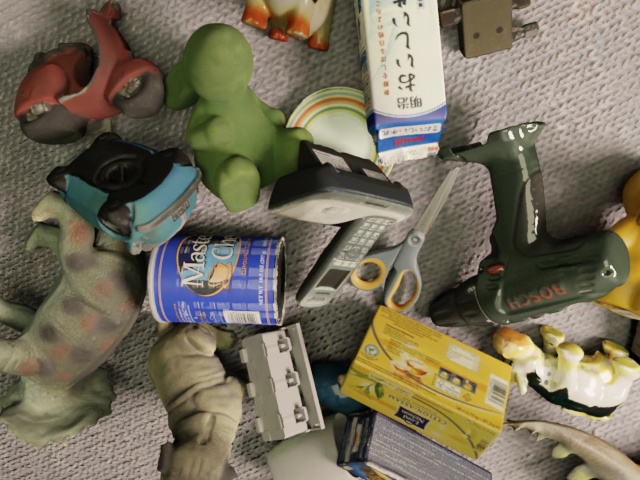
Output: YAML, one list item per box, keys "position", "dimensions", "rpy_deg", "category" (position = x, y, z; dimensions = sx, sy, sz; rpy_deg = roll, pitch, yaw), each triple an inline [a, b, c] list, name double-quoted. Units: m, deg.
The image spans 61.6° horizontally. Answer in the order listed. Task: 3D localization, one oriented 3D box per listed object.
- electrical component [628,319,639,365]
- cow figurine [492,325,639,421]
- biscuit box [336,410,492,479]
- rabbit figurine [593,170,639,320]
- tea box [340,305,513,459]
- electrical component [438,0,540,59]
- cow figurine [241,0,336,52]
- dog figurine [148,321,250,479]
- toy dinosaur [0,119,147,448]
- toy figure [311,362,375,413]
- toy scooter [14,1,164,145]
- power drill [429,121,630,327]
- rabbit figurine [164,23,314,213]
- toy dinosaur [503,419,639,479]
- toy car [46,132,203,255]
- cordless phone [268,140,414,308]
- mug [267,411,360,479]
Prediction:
- position: [0.401, 0.098, 0.616]
  dimensions: [0.048, 0.075, 0.119]
  rpy_deg: [7, 107, 1]
  category: "electrical component"
- position: [0.281, 0.159, 0.643]
  dimensions: [0.167, 0.068, 0.098]
  rpy_deg: [13, 109, 1]
  category: "cow figurine"
- position: [0.118, 0.276, 0.645]
  dimensions: [0.202, 0.063, 0.059]
  rpy_deg: [34, 142, -20]
  category: "biscuit box"
- position: [0.341, -0.007, 0.572]
  dimensions: [0.122, 0.162, 0.173]
  rpy_deg: [25, 85, 10]
  category: "rabbit figurine"
- position: [0.121, 0.158, 0.611]
  dimensions: [0.170, 0.098, 0.068]
  rpy_deg: [25, 132, 11]
  category: "tea box"
- position: [0.175, -0.241, 0.572]
  dimensions: [0.102, 0.045, 0.078]
  rpy_deg: [-17, 130, 10]
  category: "electrical component"
- position: [-0.027, -0.256, 0.501]
  dimensions: [0.086, 0.195, 0.127]
  rpy_deg: [13, 102, 10]
  category: "cow figurine"
- position: [-0.153, 0.182, 0.608]
  dimensions: [0.172, 0.190, 0.121]
  rpy_deg: [38, 102, -4]
  category: "dog figurine"
- position: [-0.282, 0.076, 0.635]
  dimensions: [0.192, 0.131, 0.404]
  rpy_deg: [33, 93, -20]
  category: "toy dinosaur"
- position: [0.060, 0.191, 0.658]
  dimensions: [0.155, 0.064, 0.057]
  rpy_deg: [15, 81, 7]
  category: "toy figure"
- position: [-0.257, -0.186, 0.590]
  dimensions: [0.184, 0.075, 0.135]
  rpy_deg: [-11, 83, 16]
  category: "toy scooter"
- position: [0.188, -0.010, 0.577]
  dimensions: [0.232, 0.086, 0.207]
  rpy_deg: [-15, 84, 47]
  category: "power drill"
- position: [-0.091, -0.143, 0.555]
  dimensions: [0.121, 0.159, 0.170]
  rpy_deg: [-27, 133, -21]
  category: "rabbit figurine"
- position: [0.410, 0.331, 0.647]
  dimensions: [0.198, 0.105, 0.471]
  rpy_deg: [-42, 100, 12]
  category: "toy dinosaur"
- position: [-0.197, -0.039, 0.563]
  dimensions: [0.162, 0.109, 0.102]
  rpy_deg: [19, 143, 23]
  category: "toy car"
- position: [-0.001, -0.001, 0.575]
  dimensions: [0.146, 0.089, 0.184]
  rpy_deg: [8, 123, -43]
  category: "cordless phone"
- position: [-0.005, 0.283, 0.678]
  dimensions: [0.107, 0.081, 0.109]
  rpy_deg: [-22, 85, 19]
  category: "mug"
